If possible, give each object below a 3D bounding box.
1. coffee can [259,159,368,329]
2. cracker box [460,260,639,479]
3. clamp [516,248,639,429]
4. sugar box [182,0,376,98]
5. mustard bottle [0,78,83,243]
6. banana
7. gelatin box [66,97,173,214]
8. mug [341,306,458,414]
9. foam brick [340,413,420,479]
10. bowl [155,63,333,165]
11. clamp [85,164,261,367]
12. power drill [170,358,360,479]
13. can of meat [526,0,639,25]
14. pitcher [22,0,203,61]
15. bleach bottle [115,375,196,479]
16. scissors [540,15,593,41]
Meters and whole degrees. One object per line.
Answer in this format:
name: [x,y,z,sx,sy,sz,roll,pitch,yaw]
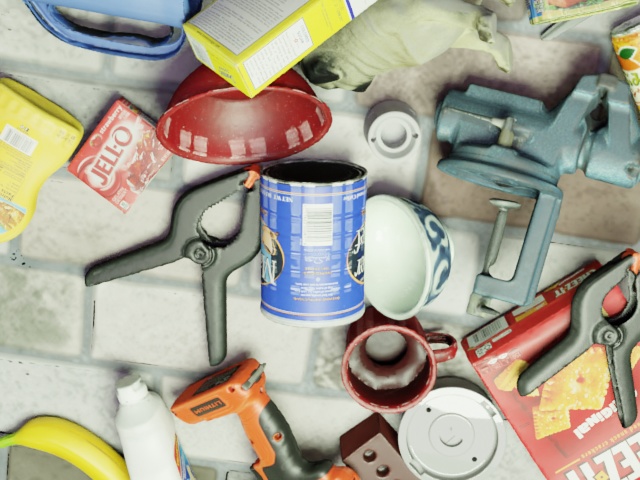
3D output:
coffee can: [-0.007,0.001,1.021,0.103,0.103,0.140,1,107,1]
cracker box: [0.268,0.154,1.078,0.164,0.072,0.213,-32,104,8]
clamp: [0.274,0.095,1.003,0.120,0.039,0.171,25,102,-13]
sugar box: [-0.022,-0.203,0.908,0.176,0.093,0.048,-37,138,-13]
mustard bottle: [-0.316,-0.054,1.032,0.096,0.058,0.192,31,105,-14]
banana: [-0.242,0.243,1.136,0.197,0.037,0.070,36,121,-8]
gelatin box: [-0.191,-0.082,1.036,0.073,0.030,0.089,38,104,-10]
mug: [0.079,0.112,1.064,0.117,0.081,0.093,-12,106,5]
foam brick: [0.065,0.230,1.116,0.053,0.051,0.078,-38,103,11]
bowl: [-0.071,-0.125,0.979,0.162,0.162,0.055,-8,70,3]
clamp: [-0.128,0.008,1.059,0.164,0.036,0.210,27,108,-7]
power drill: [-0.070,0.225,1.101,0.185,0.057,0.187,-29,102,30]
can of meat: [0.230,-0.243,0.957,0.102,0.057,0.084,-11,96,5]
pitcher: [-0.220,-0.255,0.940,0.243,0.145,0.149,7,83,2]
bleach bottle: [-0.159,0.259,1.101,0.068,0.102,0.251,-15,107,4]
scissors: [0.308,-0.232,0.988,0.096,0.016,0.202,41,103,-5]
